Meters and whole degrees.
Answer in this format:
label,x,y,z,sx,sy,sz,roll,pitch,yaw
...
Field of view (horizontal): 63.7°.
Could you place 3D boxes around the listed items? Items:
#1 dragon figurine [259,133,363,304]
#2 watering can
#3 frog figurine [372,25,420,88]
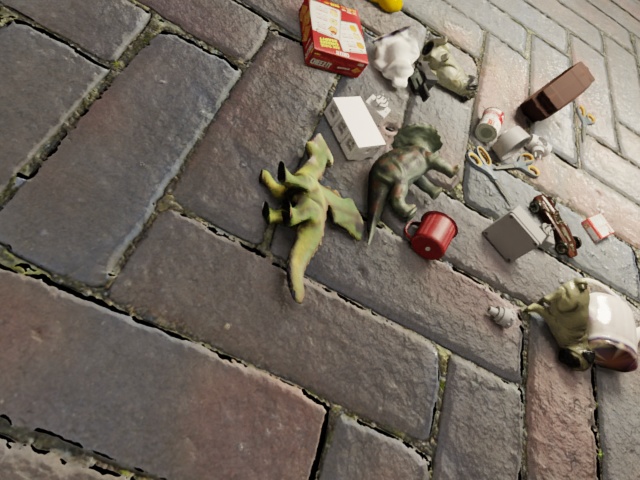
label,x,y,z,sx,sy,sz,roll,pitch,yaw
dragon figurine,0.003,-0.055,1.086,0.242,0.418,0.120,8,-31,-35
watering can,0.774,0.238,1.330,0.345,0.230,0.102,32,-38,-17
frog figurine,0.227,-0.519,1.494,0.138,0.158,0.123,-20,8,-11
